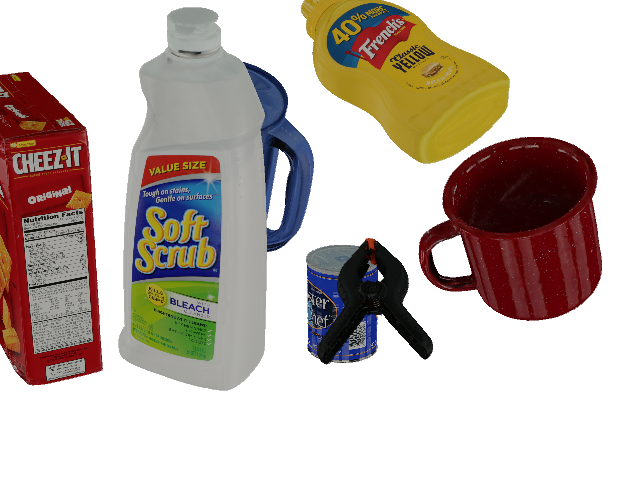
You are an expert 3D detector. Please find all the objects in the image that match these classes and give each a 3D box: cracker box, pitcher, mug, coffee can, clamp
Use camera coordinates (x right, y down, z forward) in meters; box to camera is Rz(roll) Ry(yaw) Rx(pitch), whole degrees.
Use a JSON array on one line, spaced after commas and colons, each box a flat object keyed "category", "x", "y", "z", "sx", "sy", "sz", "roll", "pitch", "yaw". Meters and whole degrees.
[{"category": "cracker box", "x": -0.242, "y": -0.012, "z": 0.879, "sx": 0.072, "sy": 0.214, "sz": 0.164, "roll": -12, "pitch": 28, "yaw": -27}, {"category": "pitcher", "x": -0.099, "y": -0.045, "z": 1.066, "sx": 0.144, "sy": 0.243, "sz": 0.149, "roll": -6, "pitch": 42, "yaw": -16}, {"category": "mug", "x": 0.119, "y": 0.000, "z": 0.666, "sx": 0.117, "sy": 0.081, "sz": 0.093, "roll": -21, "pitch": 39, "yaw": 2}, {"category": "coffee can", "x": 0.031, "y": 0.089, "z": 1.520, "sx": 0.103, "sy": 0.140, "sz": 0.103, "roll": 0, "pitch": 20, "yaw": 0}, {"category": "clamp", "x": 0.067, "y": 0.068, "z": 1.159, "sx": 0.120, "sy": 0.171, "sz": 0.039, "roll": 7, "pitch": -41, "yaw": 6}]

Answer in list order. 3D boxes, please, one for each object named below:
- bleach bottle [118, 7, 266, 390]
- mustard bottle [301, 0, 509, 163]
[{"category": "bleach bottle", "x": -0.084, "y": -0.025, "z": 0.675, "sx": 0.103, "sy": 0.251, "sz": 0.068, "roll": 16, "pitch": 36, "yaw": 20}, {"category": "mustard bottle", "x": 0.051, "y": -0.142, "z": 0.844, "sx": 0.096, "sy": 0.058, "sz": 0.192, "roll": -35, "pitch": 56, "yaw": -20}]
